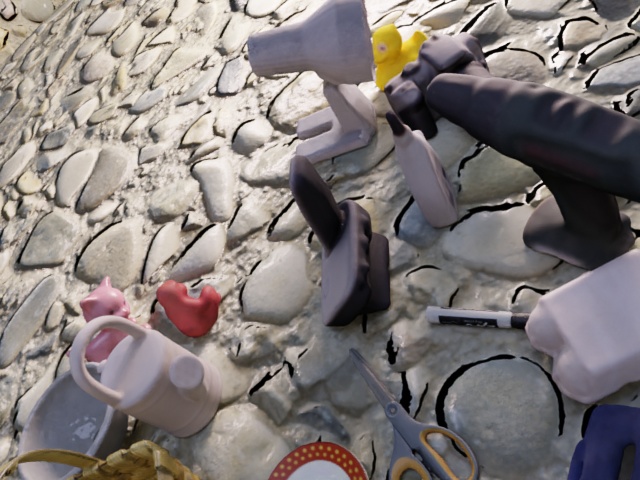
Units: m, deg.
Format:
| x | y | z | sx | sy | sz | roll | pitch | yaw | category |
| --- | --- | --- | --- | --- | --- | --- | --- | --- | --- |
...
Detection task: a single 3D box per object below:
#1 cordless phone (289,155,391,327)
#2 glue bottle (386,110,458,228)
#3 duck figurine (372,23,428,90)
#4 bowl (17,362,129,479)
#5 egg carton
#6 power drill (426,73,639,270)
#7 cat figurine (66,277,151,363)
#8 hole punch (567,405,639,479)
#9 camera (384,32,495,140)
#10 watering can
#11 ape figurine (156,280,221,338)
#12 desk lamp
| x | y | z | sx | sy | sz | roll | pitch | yaw | category |
| --- | --- | --- | --- | --- | --- | --- | --- | --- | --- |
| 0.006 | 0.002 | 0.660 | 0.094 | 0.186 | 0.147 | -20 | 49 | 21 | cordless phone |
| 0.114 | -0.089 | 0.664 | 0.037 | 0.174 | 0.078 | -17 | 50 | 23 | glue bottle |
| 0.116 | -0.292 | 0.878 | 0.104 | 0.086 | 0.077 | -40 | 45 | 2 | duck figurine |
| -0.314 | 0.255 | 0.765 | 0.167 | 0.075 | 0.167 | -18 | 49 | 23 | bowl |
| 0.267 | 0.076 | 0.510 | 0.150 | 0.070 | 0.107 | -31 | 46 | 11 | egg carton |
| 0.222 | -0.064 | 0.547 | 0.228 | 0.209 | 0.076 | 25 | 74 | 43 | power drill |
| -0.316 | 0.125 | 0.834 | 0.067 | 0.118 | 0.128 | 14 | 66 | 40 | cat figurine |
| 0.241 | 0.183 | 0.431 | 0.100 | 0.091 | 0.109 | 6 | 62 | 37 | hole punch |
| 0.172 | -0.200 | 0.760 | 0.143 | 0.101 | 0.136 | -36 | 45 | 7 | camera |
| -0.206 | 0.156 | 0.681 | 0.172 | 0.195 | 0.101 | -23 | 48 | 18 | watering can |
| -0.188 | 0.088 | 0.793 | 0.077 | 0.092 | 0.076 | -7 | 54 | 30 | ape figurine |
| 0.008 | -0.227 | 0.811 | 0.202 | 0.214 | 0.118 | -18 | 50 | 23 | desk lamp |
